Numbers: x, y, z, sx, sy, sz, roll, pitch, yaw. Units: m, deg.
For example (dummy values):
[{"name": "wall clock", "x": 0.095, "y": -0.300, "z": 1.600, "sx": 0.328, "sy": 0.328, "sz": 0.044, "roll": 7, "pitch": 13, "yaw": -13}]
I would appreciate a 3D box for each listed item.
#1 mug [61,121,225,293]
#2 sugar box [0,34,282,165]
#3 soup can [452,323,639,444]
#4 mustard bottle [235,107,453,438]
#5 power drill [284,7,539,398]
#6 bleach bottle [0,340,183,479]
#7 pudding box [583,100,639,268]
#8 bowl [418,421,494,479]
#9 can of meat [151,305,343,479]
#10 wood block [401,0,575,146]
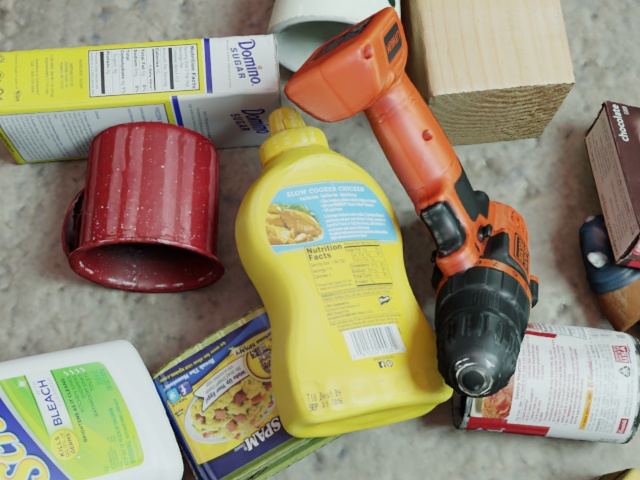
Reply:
[{"name": "mug", "x": -0.113, "y": -0.018, "z": 0.661, "sx": 0.117, "sy": 0.093, "sz": 0.081, "roll": -14, "pitch": 64, "yaw": 32}, {"name": "sugar box", "x": -0.113, "y": -0.088, "z": 0.671, "sx": 0.176, "sy": 0.093, "sz": 0.048, "roll": -7, "pitch": 75, "yaw": -4}, {"name": "soup can", "x": 0.135, "y": 0.084, "z": 0.640, "sx": 0.102, "sy": 0.068, "sz": 0.068, "roll": 6, "pitch": 74, "yaw": 0}, {"name": "mustard bottle", "x": 0.003, "y": 0.010, "z": 0.602, "sx": 0.096, "sy": 0.058, "sz": 0.191, "roll": -6, "pitch": 67, "yaw": -26}, {"name": "power drill", "x": 0.055, "y": -0.024, "z": 0.578, "sx": 0.057, "sy": 0.184, "sz": 0.187, "roll": -26, "pitch": 106, "yaw": 20}, {"name": "bleach bottle", "x": -0.197, "y": 0.122, "z": 0.550, "sx": 0.250, "sy": 0.068, "sz": 0.102, "roll": -10, "pitch": 70, "yaw": -44}, {"name": "pudding box", "x": 0.219, "y": -0.030, "z": 0.663, "sx": 0.090, "sy": 0.039, "sz": 0.113, "roll": 10, "pitch": 47, "yaw": -14}, {"name": "bowl", "x": 0.089, "y": 0.123, "z": 0.726, "sx": 0.162, "sy": 0.162, "sz": 0.055, "roll": 11, "pitch": 103, "yaw": 2}, {"name": "can of meat", "x": -0.041, "y": 0.096, "z": 0.632, "sx": 0.102, "sy": 0.057, "sz": 0.084, "roll": -31, "pitch": 75, "yaw": 4}, {"name": "wood block", "x": 0.096, "y": -0.175, "z": 0.703, "sx": 0.090, "sy": 0.091, "sz": 0.206, "roll": -6, "pitch": 74, "yaw": -3}]
